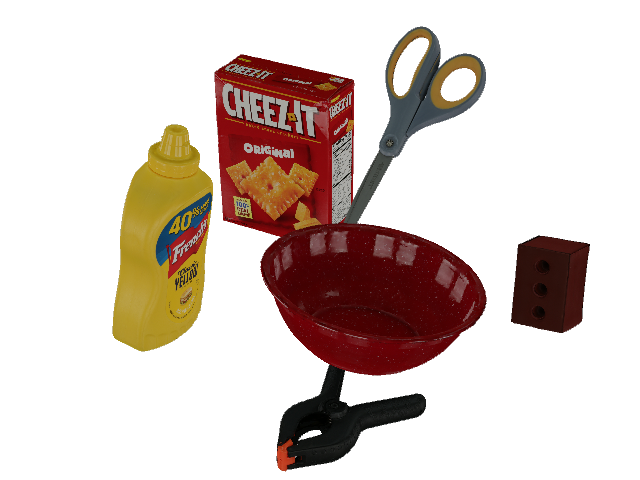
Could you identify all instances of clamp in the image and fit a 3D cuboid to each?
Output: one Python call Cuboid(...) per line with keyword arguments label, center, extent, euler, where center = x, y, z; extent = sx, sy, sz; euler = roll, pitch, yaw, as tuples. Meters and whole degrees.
Cuboid(label="clamp", center=(0.011, 0.174, 1.094), extent=(0.171, 0.039, 0.120), euler=(-21, 32, -35))

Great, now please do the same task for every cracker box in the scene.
Cuboid(label="cracker box", center=(-0.045, -0.107, 1.329), extent=(0.164, 0.214, 0.072), euler=(17, 37, 24))

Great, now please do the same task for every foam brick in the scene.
Cuboid(label="foam brick", center=(0.212, 0.040, 0.987), extent=(0.053, 0.078, 0.051), euler=(11, 17, 32))

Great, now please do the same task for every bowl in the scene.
Cuboid(label="bowl", center=(0.035, 0.048, 0.767), extent=(0.162, 0.055, 0.162), euler=(6, 28, -4))

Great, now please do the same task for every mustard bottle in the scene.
Cuboid(label="mustard bottle", center=(-0.127, -0.007, 0.883), extent=(0.058, 0.192, 0.096), euler=(24, 34, 21))

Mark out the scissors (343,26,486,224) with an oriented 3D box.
Cuboid(label="scissors", center=(0.080, -0.085, 0.905), extent=(0.096, 0.202, 0.016), euler=(10, -10, 20))
